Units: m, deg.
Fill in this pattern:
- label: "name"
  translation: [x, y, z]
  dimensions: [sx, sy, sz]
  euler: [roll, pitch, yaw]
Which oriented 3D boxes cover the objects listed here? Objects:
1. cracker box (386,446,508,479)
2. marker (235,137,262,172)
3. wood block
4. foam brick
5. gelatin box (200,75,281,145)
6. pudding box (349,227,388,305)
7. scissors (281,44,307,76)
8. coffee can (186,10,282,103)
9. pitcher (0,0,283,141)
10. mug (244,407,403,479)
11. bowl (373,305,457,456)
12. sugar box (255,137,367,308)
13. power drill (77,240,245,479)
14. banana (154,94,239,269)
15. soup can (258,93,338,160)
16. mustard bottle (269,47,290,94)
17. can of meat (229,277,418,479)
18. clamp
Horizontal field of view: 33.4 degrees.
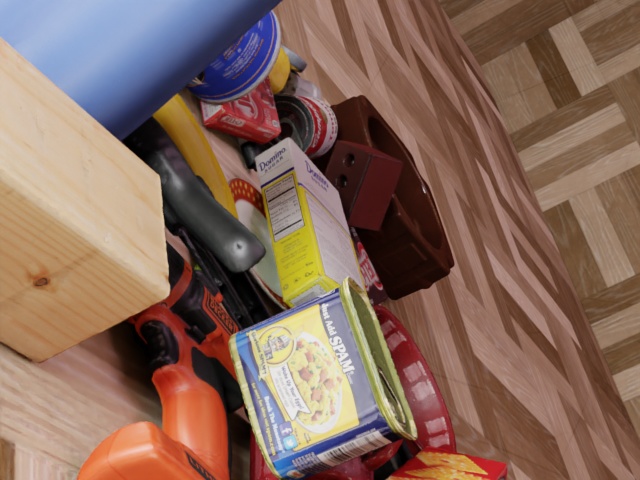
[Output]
- label: "cracker box"
  translation: [0.060, 0.233, 0.677]
  dimensions: [0.213, 0.072, 0.164]
  euler: [1, 98, -71]
- label: "marker"
  translation: [-0.081, -0.120, 1.013]
  dimensions: [0.121, 0.020, 0.020]
  euler: [66, 17, 12]
- label: "wood block"
  translation: [-0.170, -0.036, 0.498]
  dimensions: [0.205, 0.091, 0.090]
  euler: [45, 25, -46]
- label: "foam brick"
  translation: [0.038, -0.054, 1.063]
  dimensions: [0.051, 0.078, 0.053]
  euler: [11, 12, -45]
- label: "gelatin box"
  translation: [-0.077, -0.138, 0.985]
  dimensions: [0.073, 0.030, 0.089]
  euler: [16, 52, -44]
- label: "pudding box"
  translation: [0.024, 0.031, 1.055]
  dimensions: [0.090, 0.039, 0.113]
  euler: [63, 16, 3]
- label: "scissors"
  translation: [-0.055, -0.214, 1.227]
  dimensions: [0.096, 0.016, 0.202]
  euler: [31, 3, -8]
- label: "coffee can"
  translation: [-0.110, -0.189, 0.891]
  dimensions: [0.140, 0.103, 0.103]
  euler: [34, 33, -57]
- label: "pitcher"
  translation: [-0.103, -0.161, 0.626]
  dimensions: [0.149, 0.243, 0.145]
  euler: [51, 21, -13]
- label: "mug"
  translation: [0.005, 0.138, 0.709]
  dimensions: [0.093, 0.117, 0.081]
  euler: [52, 25, -38]
- label: "bowl"
  translation: [0.062, 0.142, 0.968]
  dimensions: [0.162, 0.055, 0.162]
  euler: [53, 19, -28]
- label: "sugar box"
  translation: [-0.006, 0.001, 0.928]
  dimensions: [0.093, 0.048, 0.176]
  euler: [46, 19, -42]
- label: "power drill"
  translation: [-0.091, 0.078, 0.612]
  dimensions: [0.184, 0.057, 0.187]
  euler: [52, 19, -32]
- label: "banana"
  translation: [-0.103, -0.058, 0.822]
  dimensions: [0.198, 0.037, 0.069]
  euler: [67, 16, 15]
- label: "soup can"
  translation: [-0.025, -0.114, 1.085]
  dimensions: [0.068, 0.069, 0.102]
  euler: [63, 16, 2]
- label: "mustard bottle"
  translation: [-0.103, -0.229, 1.050]
  dimensions: [0.191, 0.058, 0.096]
  euler: [51, 19, -31]
- label: "can of meat"
  translation: [0.000, 0.086, 0.643]
  dimensions: [0.057, 0.084, 0.102]
  euler: [45, 23, -61]
- label: "clamp"
  translation: [-0.088, -0.023, 0.712]
  dimensions: [0.210, 0.036, 0.164]
  euler: [54, -14, 17]
